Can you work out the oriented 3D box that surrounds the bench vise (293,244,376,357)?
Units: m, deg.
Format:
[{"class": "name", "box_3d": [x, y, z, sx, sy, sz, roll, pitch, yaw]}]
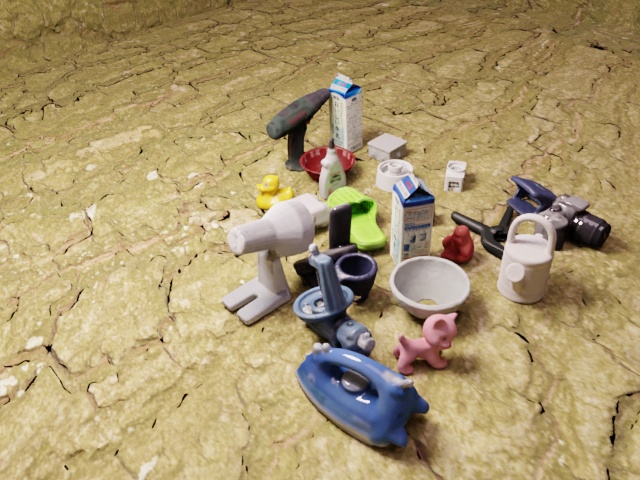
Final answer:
[{"class": "bench vise", "box_3d": [0.036, 0.118, 1.088, 0.206, 0.220, 0.122, 21, 44, 29]}]

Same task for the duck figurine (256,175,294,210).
[{"class": "duck figurine", "box_3d": [-0.124, -0.136, 1.547, 0.104, 0.086, 0.077, -10, 38, -9]}]

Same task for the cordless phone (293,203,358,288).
[{"class": "cordless phone", "box_3d": [0.012, 0.005, 1.269, 0.148, 0.185, 0.094, -20, 40, -21]}]

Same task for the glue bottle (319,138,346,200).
[{"class": "glue bottle", "box_3d": [0.033, -0.195, 1.542, 0.078, 0.173, 0.037, -25, 42, -26]}]

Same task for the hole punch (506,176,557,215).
[{"class": "hole punch", "box_3d": [0.548, -0.120, 1.475, 0.101, 0.091, 0.108, -16, 39, -17]}]

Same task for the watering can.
[{"class": "watering can", "box_3d": [0.433, 0.035, 1.191, 0.100, 0.194, 0.173, 5, 38, 11]}]

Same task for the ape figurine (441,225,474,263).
[{"class": "ape figurine", "box_3d": [0.323, 0.006, 1.323, 0.076, 0.092, 0.077, -11, 38, -10]}]

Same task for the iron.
[{"class": "iron", "box_3d": [0.056, 0.241, 0.989, 0.257, 0.141, 0.119, 21, 43, 28]}]

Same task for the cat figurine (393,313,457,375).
[{"class": "cat figurine", "box_3d": [0.203, 0.184, 1.075, 0.128, 0.118, 0.067, -10, 37, -8]}]

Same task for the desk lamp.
[{"class": "desk lamp", "box_3d": [-0.111, 0.037, 1.211, 0.204, 0.214, 0.117, -32, 45, -32]}]

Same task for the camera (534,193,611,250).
[{"class": "camera", "box_3d": [0.603, -0.039, 1.356, 0.143, 0.101, 0.136, -28, 44, -29]}]

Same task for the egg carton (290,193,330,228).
[{"class": "egg carton", "box_3d": [-0.048, -0.059, 1.454, 0.151, 0.069, 0.107, -24, 42, -25]}]

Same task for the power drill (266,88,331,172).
[{"class": "power drill", "box_3d": [-0.054, -0.318, 1.682, 0.230, 0.209, 0.075, -32, 46, -33]}]

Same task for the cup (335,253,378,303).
[{"class": "cup", "box_3d": [0.069, 0.095, 1.221, 0.091, 0.095, 0.118, 29, 48, 35]}]

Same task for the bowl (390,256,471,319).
[{"class": "bowl", "box_3d": [0.228, 0.113, 1.203, 0.167, 0.075, 0.167, -2, 37, 2]}]
